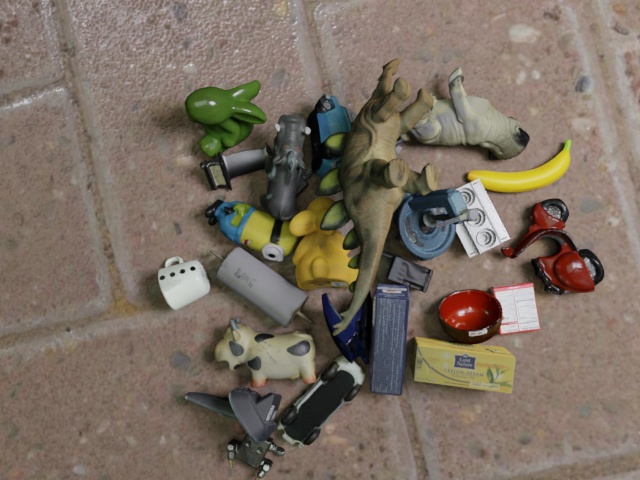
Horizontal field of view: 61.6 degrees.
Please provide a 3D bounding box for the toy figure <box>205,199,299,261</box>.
[{"bbox_3d":[-0.127,-0.025,1.028,0.180,0.082,0.089,28,94,9],"label":"toy figure"}]

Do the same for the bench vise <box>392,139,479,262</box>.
[{"bbox_3d":[0.175,-0.059,0.926,0.129,0.241,0.223,-28,102,-21],"label":"bench vise"}]

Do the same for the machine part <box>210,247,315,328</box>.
[{"bbox_3d":[-0.110,0.089,1.024,0.243,0.079,0.079,36,93,5],"label":"machine part"}]

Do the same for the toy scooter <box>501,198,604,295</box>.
[{"bbox_3d":[0.410,0.027,0.968,0.135,0.075,0.184,-28,83,5],"label":"toy scooter"}]

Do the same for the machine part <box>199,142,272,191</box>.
[{"bbox_3d":[-0.156,-0.142,1.042,0.139,0.084,0.039,-19,45,-2],"label":"machine part"}]

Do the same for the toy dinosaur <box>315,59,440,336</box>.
[{"bbox_3d":[0.084,-0.088,0.849,0.105,0.199,0.471,22,64,-32],"label":"toy dinosaur"}]

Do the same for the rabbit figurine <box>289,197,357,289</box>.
[{"bbox_3d":[-0.002,-0.003,0.992,0.122,0.162,0.173,-3,71,18],"label":"rabbit figurine"}]

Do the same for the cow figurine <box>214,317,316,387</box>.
[{"bbox_3d":[-0.106,0.209,1.019,0.195,0.085,0.127,-3,87,3],"label":"cow figurine"}]

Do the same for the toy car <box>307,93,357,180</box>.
[{"bbox_3d":[0.037,-0.189,1.010,0.103,0.109,0.161,-3,76,-17],"label":"toy car"}]

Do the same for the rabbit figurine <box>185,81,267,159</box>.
[{"bbox_3d":[-0.178,-0.229,0.992,0.159,0.170,0.121,-12,88,7],"label":"rabbit figurine"}]

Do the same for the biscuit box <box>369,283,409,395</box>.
[{"bbox_3d":[0.124,0.181,0.972,0.063,0.059,0.202,4,110,7],"label":"biscuit box"}]

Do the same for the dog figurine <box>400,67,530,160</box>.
[{"bbox_3d":[0.263,-0.192,0.986,0.190,0.121,0.172,45,128,-12],"label":"dog figurine"}]

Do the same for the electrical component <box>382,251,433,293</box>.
[{"bbox_3d":[0.146,0.054,0.997,0.119,0.075,0.047,20,91,2],"label":"electrical component"}]

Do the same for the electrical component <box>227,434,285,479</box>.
[{"bbox_3d":[-0.129,0.411,1.037,0.102,0.045,0.078,34,94,6],"label":"electrical component"}]

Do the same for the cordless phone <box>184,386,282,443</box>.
[{"bbox_3d":[-0.171,0.306,0.994,0.184,0.146,0.088,13,74,8],"label":"cordless phone"}]

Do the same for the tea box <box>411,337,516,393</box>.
[{"bbox_3d":[0.254,0.222,0.970,0.170,0.098,0.068,5,90,5],"label":"tea box"}]

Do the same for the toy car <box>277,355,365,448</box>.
[{"bbox_3d":[0.003,0.307,1.020,0.073,0.056,0.201,42,95,-1],"label":"toy car"}]

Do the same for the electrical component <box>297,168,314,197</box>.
[{"bbox_3d":[-0.058,-0.116,1.051,0.063,0.021,0.094,44,94,5],"label":"electrical component"}]

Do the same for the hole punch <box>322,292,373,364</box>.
[{"bbox_3d":[0.049,0.158,0.975,0.092,0.142,0.116,0,60,6],"label":"hole punch"}]

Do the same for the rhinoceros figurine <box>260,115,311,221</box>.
[{"bbox_3d":[-0.066,-0.131,0.975,0.073,0.112,0.190,8,103,-7],"label":"rhinoceros figurine"}]
